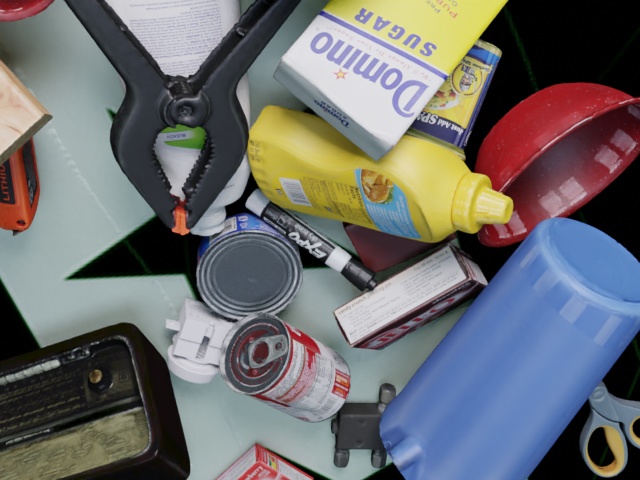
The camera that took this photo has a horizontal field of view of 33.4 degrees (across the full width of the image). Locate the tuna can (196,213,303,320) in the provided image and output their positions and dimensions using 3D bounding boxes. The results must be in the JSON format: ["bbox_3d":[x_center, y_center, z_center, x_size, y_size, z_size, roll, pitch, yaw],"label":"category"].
[{"bbox_3d":[-0.057,0.021,0.864,0.086,0.034,0.086,-3,121,-5],"label":"tuna can"}]

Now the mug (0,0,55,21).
[{"bbox_3d":[-0.199,-0.208,0.681,0.093,0.081,0.117,12,119,-13],"label":"mug"}]

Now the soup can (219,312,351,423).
[{"bbox_3d":[-0.027,0.107,0.880,0.068,0.068,0.102,-36,143,15],"label":"soup can"}]

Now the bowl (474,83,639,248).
[{"bbox_3d":[0.171,-0.066,0.798,0.162,0.055,0.162,-27,155,-14],"label":"bowl"}]

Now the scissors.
[{"bbox_3d":[0.274,0.140,0.982,0.096,0.016,0.202,-13,121,0],"label":"scissors"}]

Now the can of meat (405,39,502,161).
[{"bbox_3d":[0.071,-0.114,0.769,0.102,0.057,0.084,20,94,-18],"label":"can of meat"}]

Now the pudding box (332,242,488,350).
[{"bbox_3d":[0.075,0.048,0.864,0.113,0.090,0.039,-33,75,12],"label":"pudding box"}]

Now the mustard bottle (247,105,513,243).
[{"bbox_3d":[0.045,-0.041,0.760,0.192,0.058,0.096,16,152,29],"label":"mustard bottle"}]

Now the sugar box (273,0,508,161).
[{"bbox_3d":[0.059,-0.149,0.706,0.093,0.048,0.176,38,75,-4],"label":"sugar box"}]

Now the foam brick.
[{"bbox_3d":[0.061,-0.018,0.843,0.078,0.051,0.053,-23,122,8],"label":"foam brick"}]

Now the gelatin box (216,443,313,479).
[{"bbox_3d":[-0.060,0.241,0.999,0.073,0.030,0.089,37,111,-24],"label":"gelatin box"}]

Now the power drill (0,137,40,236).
[{"bbox_3d":[-0.305,-0.069,0.771,0.187,0.057,0.184,-2,125,-2],"label":"power drill"}]

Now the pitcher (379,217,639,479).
[{"bbox_3d":[0.166,0.101,0.871,0.145,0.149,0.243,27,122,-6],"label":"pitcher"}]

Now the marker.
[{"bbox_3d":[-0.005,0.001,0.832,0.121,0.020,0.020,36,115,9],"label":"marker"}]

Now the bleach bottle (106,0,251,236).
[{"bbox_3d":[-0.102,-0.114,0.762,0.102,0.068,0.251,-6,124,-4],"label":"bleach bottle"}]

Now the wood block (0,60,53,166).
[{"bbox_3d":[-0.276,-0.126,0.677,0.091,0.090,0.206,-43,101,-3],"label":"wood block"}]

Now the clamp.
[{"bbox_3d":[-0.083,-0.099,0.715,0.164,0.036,0.210,-8,126,-9],"label":"clamp"}]
